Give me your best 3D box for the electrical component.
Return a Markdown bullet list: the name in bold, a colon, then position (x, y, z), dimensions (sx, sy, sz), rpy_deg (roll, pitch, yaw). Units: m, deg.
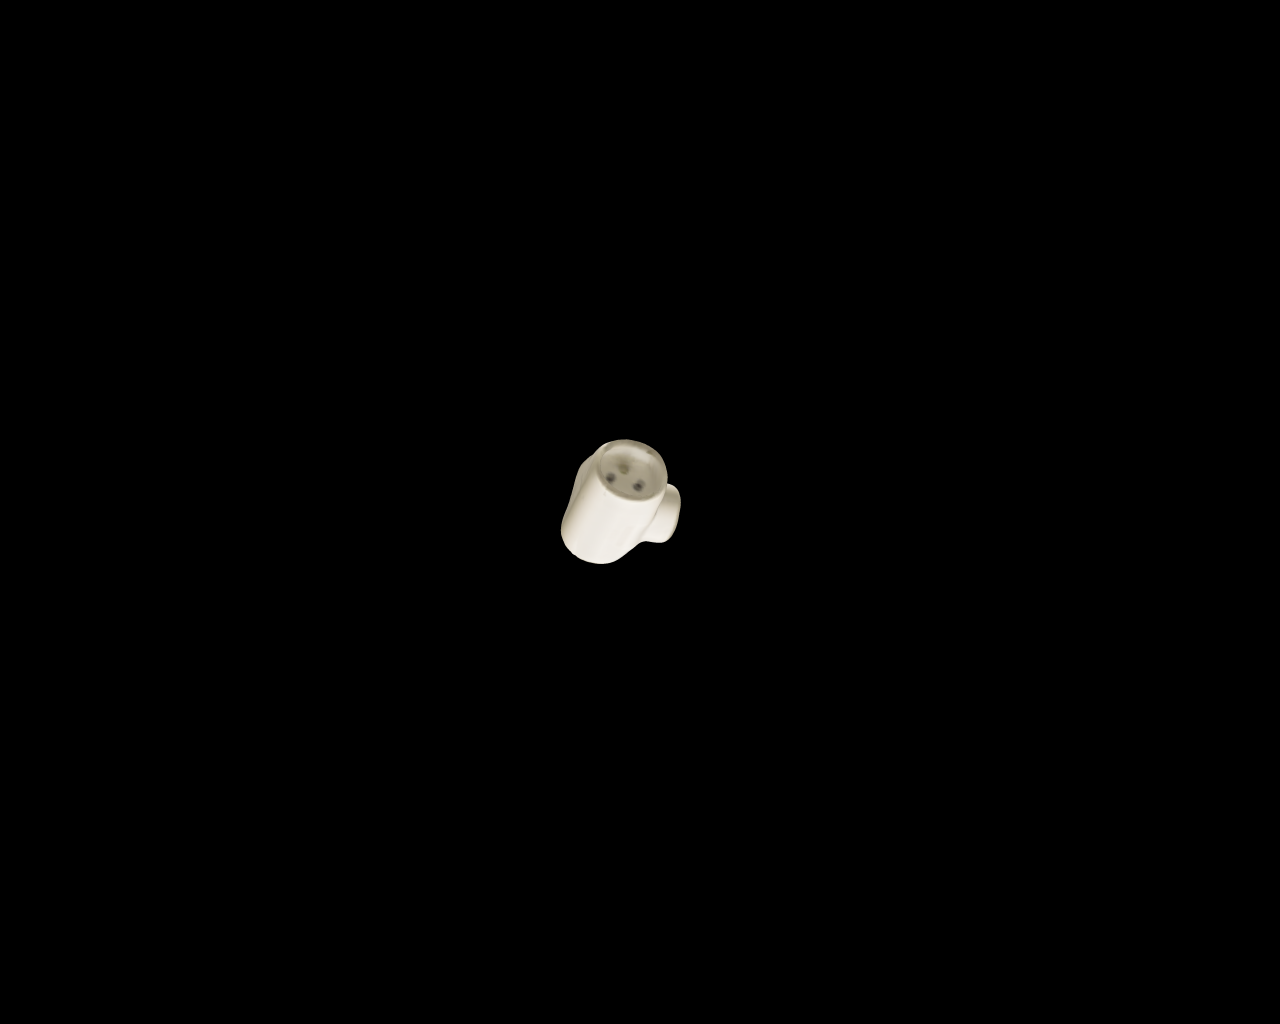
- **electrical component**: position (0.001, -0.003, 0.650), dimensions (0.079, 0.043, 0.077), rpy_deg (10, -34, -15)
